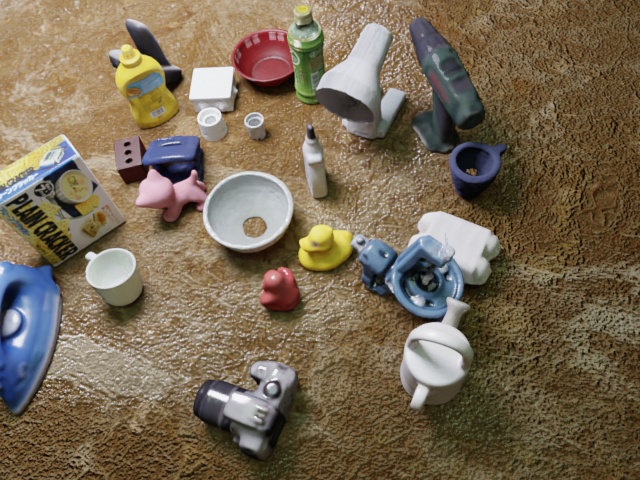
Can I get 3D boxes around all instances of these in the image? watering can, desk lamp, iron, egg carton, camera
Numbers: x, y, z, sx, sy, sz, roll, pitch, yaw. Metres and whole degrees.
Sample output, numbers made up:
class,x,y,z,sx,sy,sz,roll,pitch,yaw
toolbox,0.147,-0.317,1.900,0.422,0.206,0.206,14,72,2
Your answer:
class,x,y,z,sx,sy,sz,roll,pitch,yaw
watering can,0.175,0.168,0.857,0.101,0.194,0.173,2,61,6
desk lamp,0.085,-0.292,1.105,0.117,0.214,0.203,22,65,16
iron,-0.520,0.146,0.951,0.118,0.141,0.258,-10,61,-1
egg carton,0.234,0.015,1.008,0.150,0.069,0.107,22,65,16
camera,-0.119,0.249,0.888,0.136,0.101,0.143,17,64,13

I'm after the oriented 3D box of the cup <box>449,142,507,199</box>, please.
class,x,y,z,sx,sy,sz,roll,pitch,yaw
cup,0.292,-0.127,1.067,0.118,0.095,0.091,-31,63,-12

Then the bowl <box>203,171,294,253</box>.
class,x,y,z,sx,sy,sz,roll,pitch,yaw
bowl,-0.127,-0.040,1.062,0.167,0.075,0.167,-2,61,3

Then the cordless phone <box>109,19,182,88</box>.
class,x,y,z,sx,sy,sz,roll,pitch,yaw
cordless phone,-0.389,-0.408,1.221,0.147,0.185,0.094,20,65,15

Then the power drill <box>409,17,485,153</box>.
class,x,y,z,sx,sy,sz,roll,pitch,yaw
power drill,0.226,-0.276,1.088,0.075,0.208,0.229,-24,62,-8

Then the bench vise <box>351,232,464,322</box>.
class,x,y,z,sx,sy,sz,roll,pitch,yaw
bench vise,0.137,0.049,0.911,0.207,0.220,0.121,14,63,12

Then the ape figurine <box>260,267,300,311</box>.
class,x,y,z,sx,sy,sz,roll,pitch,yaw
ape figurine,-0.073,0.080,0.982,0.078,0.092,0.076,-38,65,-15

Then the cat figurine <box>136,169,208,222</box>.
class,x,y,z,sx,sy,sz,roll,pitch,yaw
cat figurine,-0.282,-0.093,1.078,0.128,0.118,0.067,-24,62,-8

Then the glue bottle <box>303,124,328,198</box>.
class,x,y,z,sx,sy,sz,roll,pitch,yaw
glue bottle,-0.011,-0.153,1.059,0.037,0.173,0.078,-13,61,-2

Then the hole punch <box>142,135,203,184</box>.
class,x,y,z,sx,sy,sz,roll,pitch,yaw
hole punch,-0.292,-0.169,1.136,0.108,0.091,0.101,-7,61,1

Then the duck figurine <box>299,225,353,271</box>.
class,x,y,z,sx,sy,sz,roll,pitch,yaw
duck figurine,0.009,0.004,1.021,0.104,0.086,0.077,-19,61,-6
